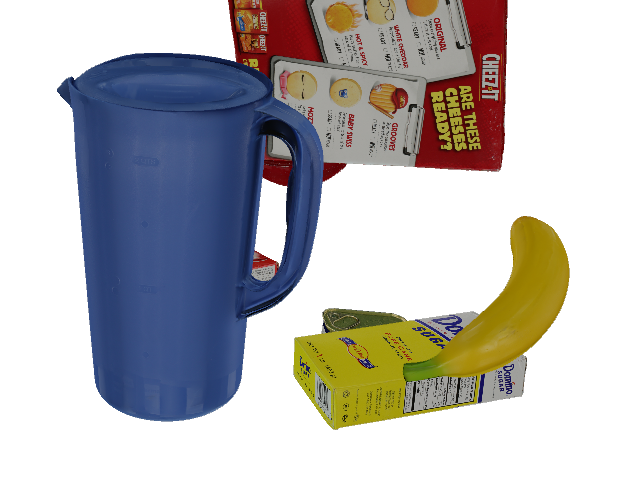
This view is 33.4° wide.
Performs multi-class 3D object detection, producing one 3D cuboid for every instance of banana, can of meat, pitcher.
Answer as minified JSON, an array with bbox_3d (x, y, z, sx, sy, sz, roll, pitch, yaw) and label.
[{"bbox_3d":[0.125,0.033,0.694,0.070,0.037,0.197,14,34,28],"label":"banana"},{"bbox_3d":[0.046,0.131,1.234,0.102,0.084,0.057,6,24,-12],"label":"can of meat"},{"bbox_3d":[-0.094,0.001,0.737,0.144,0.243,0.149,-9,27,-26],"label":"pitcher"}]

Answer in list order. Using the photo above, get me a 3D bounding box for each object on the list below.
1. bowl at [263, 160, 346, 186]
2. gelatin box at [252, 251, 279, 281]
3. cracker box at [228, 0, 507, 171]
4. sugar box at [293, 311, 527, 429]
[{"bbox_3d":[-0.024,-0.108,1.202,0.162,0.055,0.162,-3,38,2],"label":"bowl"},{"bbox_3d":[-0.094,0.028,0.982,0.089,0.030,0.073,-12,24,-35],"label":"gelatin box"},{"bbox_3d":[0.041,-0.145,0.859,0.214,0.164,0.072,3,35,12],"label":"cracker box"},{"bbox_3d":[0.075,0.106,0.903,0.176,0.048,0.093,-9,26,-19],"label":"sugar box"}]
